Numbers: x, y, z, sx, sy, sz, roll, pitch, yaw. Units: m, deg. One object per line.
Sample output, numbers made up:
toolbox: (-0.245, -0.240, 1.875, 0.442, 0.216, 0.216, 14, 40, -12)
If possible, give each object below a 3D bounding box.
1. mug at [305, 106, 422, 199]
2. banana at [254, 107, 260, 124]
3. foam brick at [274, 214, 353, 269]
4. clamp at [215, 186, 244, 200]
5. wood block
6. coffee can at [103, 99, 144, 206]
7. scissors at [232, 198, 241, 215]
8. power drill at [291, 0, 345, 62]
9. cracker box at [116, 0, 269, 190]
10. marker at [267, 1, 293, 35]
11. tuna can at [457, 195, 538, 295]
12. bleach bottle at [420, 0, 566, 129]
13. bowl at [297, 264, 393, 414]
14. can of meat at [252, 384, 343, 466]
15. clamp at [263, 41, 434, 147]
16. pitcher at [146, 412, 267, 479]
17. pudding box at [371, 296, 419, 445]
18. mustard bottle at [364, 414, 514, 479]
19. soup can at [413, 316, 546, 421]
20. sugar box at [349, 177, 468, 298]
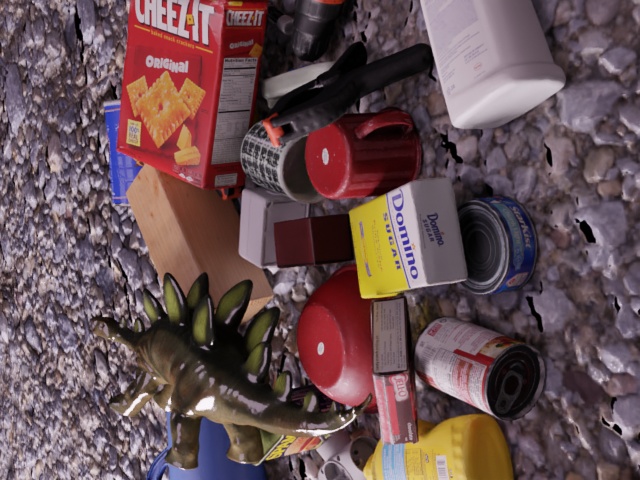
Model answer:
mug: (0.045, -0.088, 1.029, 0.117, 0.081, 0.093, -42, 61, 52)
banana: (-0.128, -0.172, 1.320, 0.198, 0.037, 0.070, 33, 120, 50)
foam brick: (-0.008, 0.001, 1.154, 0.078, 0.052, 0.051, -7, 90, 56)
clamp: (-0.126, -0.153, 1.258, 0.165, 0.036, 0.210, -31, 77, 50)
wood block: (-0.149, 0.004, 1.300, 0.090, 0.090, 0.206, -45, 64, 47)
coffee can: (-0.233, -0.119, 1.433, 0.103, 0.102, 0.140, 4, 100, 57)
scissors: (-0.105, 0.025, 1.340, 0.096, 0.016, 0.202, 51, 135, 38)
power drill: (-0.028, -0.305, 1.128, 0.188, 0.057, 0.185, 47, 132, 40)
cracker box: (-0.148, -0.181, 1.195, 0.164, 0.071, 0.214, 25, 115, 38)
marker: (-0.063, -0.266, 1.221, 0.121, 0.020, 0.020, 45, 131, 44)
tuna can: (0.148, 0.005, 0.931, 0.086, 0.033, 0.086, 16, 109, 55)
bleach bottle: (0.125, -0.226, 0.901, 0.103, 0.067, 0.251, -33, 66, 54)
bowl: (0.022, 0.108, 1.126, 0.162, 0.055, 0.162, 17, 110, 55)
can of meat: (-0.032, 0.204, 1.199, 0.102, 0.083, 0.057, -54, 52, 46)
clamp: (0.013, -0.145, 1.014, 0.120, 0.171, 0.039, 23, 139, 65)
pitcher: (-0.138, 0.296, 1.333, 0.145, 0.149, 0.243, 158, 106, -68)
pudding box: (0.070, 0.121, 0.999, 0.113, 0.039, 0.090, -90, -7, -56)
mustard bottle: (0.101, 0.220, 1.020, 0.192, 0.058, 0.096, -21, 77, 56)
soup can: (0.137, 0.110, 0.935, 0.102, 0.068, 0.068, 19, 111, 55)
sugar box: (0.077, 0.002, 0.989, 0.176, 0.048, 0.093, 152, 110, -75)
